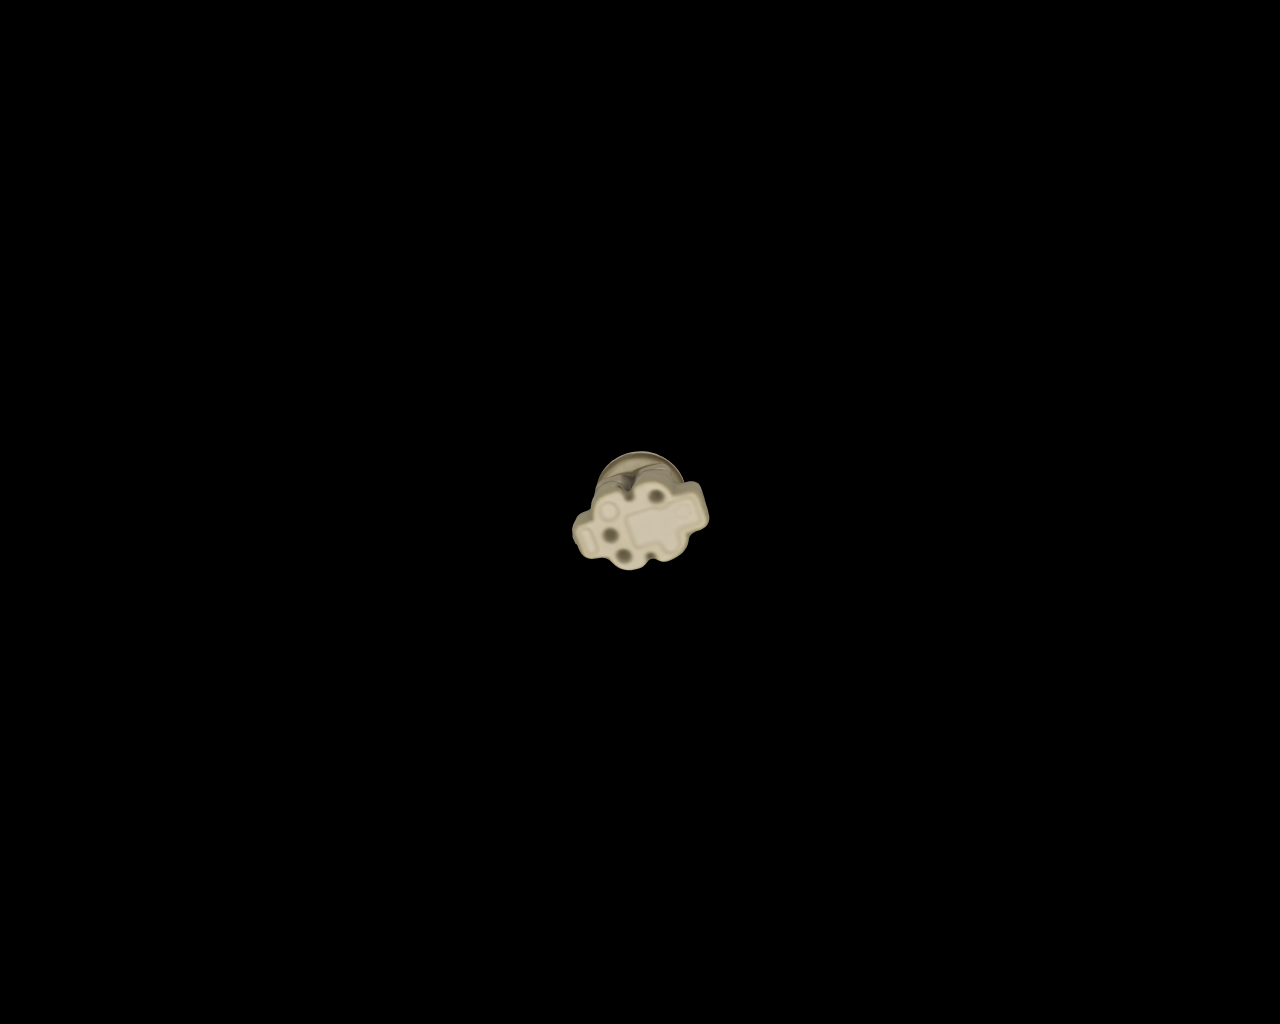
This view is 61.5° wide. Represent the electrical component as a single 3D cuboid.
[{"bbox_3d":[0.001,-0.003,0.650,0.078,0.058,0.057,-17,22,7],"label":"electrical component"}]
